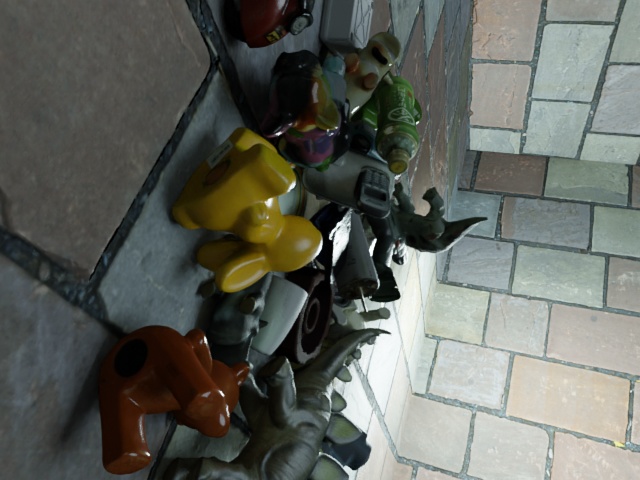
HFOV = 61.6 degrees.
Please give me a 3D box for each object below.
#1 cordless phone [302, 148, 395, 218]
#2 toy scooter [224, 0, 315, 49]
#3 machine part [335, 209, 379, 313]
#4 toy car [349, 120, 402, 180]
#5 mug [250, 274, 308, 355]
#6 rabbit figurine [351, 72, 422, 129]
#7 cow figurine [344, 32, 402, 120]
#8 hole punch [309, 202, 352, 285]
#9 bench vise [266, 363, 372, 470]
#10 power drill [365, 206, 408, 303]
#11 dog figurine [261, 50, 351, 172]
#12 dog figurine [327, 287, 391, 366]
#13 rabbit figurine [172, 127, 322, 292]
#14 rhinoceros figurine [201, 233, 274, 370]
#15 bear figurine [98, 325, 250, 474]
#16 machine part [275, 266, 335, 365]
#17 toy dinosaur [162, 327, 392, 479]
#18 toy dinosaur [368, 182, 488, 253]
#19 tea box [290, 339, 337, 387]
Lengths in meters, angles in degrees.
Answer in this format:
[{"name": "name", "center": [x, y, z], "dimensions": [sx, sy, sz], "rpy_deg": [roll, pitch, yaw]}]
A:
[{"name": "cordless phone", "center": [0.041, -0.079, 0.815], "dimensions": [0.184, 0.147, 0.088], "rpy_deg": [-78, -171, -70]}, {"name": "toy scooter", "center": [-0.031, -0.308, 0.621], "dimensions": [0.075, 0.135, 0.183], "rpy_deg": [26, 75, -71]}, {"name": "machine part", "center": [0.054, 0.021, 0.997], "dimensions": [0.079, 0.079, 0.243], "rpy_deg": [70, 7, -55]}, {"name": "toy car", "center": [0.073, -0.162, 0.972], "dimensions": [0.161, 0.109, 0.103], "rpy_deg": [23, 59, -31]}, {"name": "mug", "center": [-0.075, 0.113, 0.790], "dimensions": [0.109, 0.081, 0.107], "rpy_deg": [80, 34, -69]}, {"name": "rabbit figurine", "center": [0.132, -0.281, 1.097], "dimensions": [0.170, 0.159, 0.121], "rpy_deg": [13, 130, -44]}, {"name": "cow figurine", "center": [0.059, -0.256, 0.885], "dimensions": [0.195, 0.085, 0.127], "rpy_deg": [-47, -178, 7]}, {"name": "hole punch", "center": [-0.002, -0.003, 0.890], "dimensions": [0.142, 0.092, 0.115], "rpy_deg": [-44, 146, -62]}, {"name": "bench vise", "center": [-0.045, 0.318, 0.841], "dimensions": [0.240, 0.223, 0.129], "rpy_deg": [-49, -170, -16]}, {"name": "power drill", "center": [0.151, 0.036, 1.188], "dimensions": [0.207, 0.086, 0.231], "rpy_deg": [-69, 146, -40]}, {"name": "dog figurine", "center": [-0.016, -0.152, 0.689], "dimensions": [0.219, 0.109, 0.191], "rpy_deg": [-84, 170, -61]}, {"name": "dog figurine", "center": [0.031, 0.178, 1.118], "dimensions": [0.121, 0.172, 0.190], "rpy_deg": [-35, 170, -41]}, {"name": "rabbit figurine", "center": [-0.069, -0.015, 0.611], "dimensions": [0.162, 0.122, 0.173], "rpy_deg": [-51, 128, -4]}, {"name": "rhinoceros figurine", "center": [-0.105, 0.083, 0.697], "dimensions": [0.112, 0.073, 0.190], "rpy_deg": [81, 22, -67]}, {"name": "bear figurine", "center": [-0.136, 0.169, 0.555], "dimensions": [0.120, 0.132, 0.195], "rpy_deg": [-35, 142, -4]}, {"name": "machine part", "center": [-0.029, 0.130, 0.950], "dimensions": [0.179, 0.056, 0.179], "rpy_deg": [10, 90, -70]}, {"name": "toy dinosaur", "center": [-0.043, 0.252, 0.720], "dimensions": [0.198, 0.105, 0.471], "rpy_deg": [53, 55, -19]}, {"name": "toy dinosaur", "center": [0.246, -0.030, 1.305], "dimensions": [0.131, 0.405, 0.192], "rpy_deg": [-47, 130, -14]}, {"name": "tea box", "center": [-0.022, 0.260, 1.005], "dimensions": [0.169, 0.068, 0.098], "rpy_deg": [-31, 127, -67]}]
